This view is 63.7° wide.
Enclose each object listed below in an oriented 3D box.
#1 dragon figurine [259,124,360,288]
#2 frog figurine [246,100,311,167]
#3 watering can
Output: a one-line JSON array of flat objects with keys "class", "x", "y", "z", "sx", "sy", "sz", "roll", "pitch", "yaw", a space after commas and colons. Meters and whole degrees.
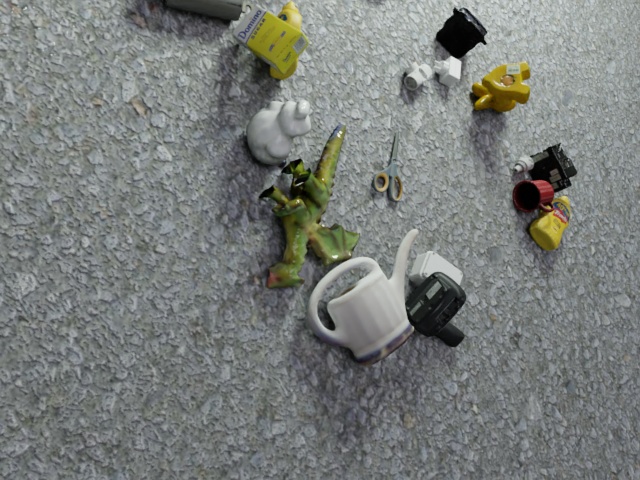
[{"class": "dragon figurine", "x": 0.004, "y": -0.059, "z": 1.164, "sx": 0.417, "sy": 0.122, "sz": 0.239, "roll": -49, "pitch": 117, "yaw": -28}, {"class": "frog figurine", "x": -0.089, "y": -0.239, "z": 1.114, "sx": 0.122, "sy": 0.157, "sz": 0.139, "roll": 14, "pitch": 70, "yaw": -22}, {"class": "watering can", "x": 0.135, "y": 0.132, "z": 1.145, "sx": 0.351, "sy": 0.103, "sz": 0.224, "roll": -30, "pitch": 91, "yaw": -24}]
